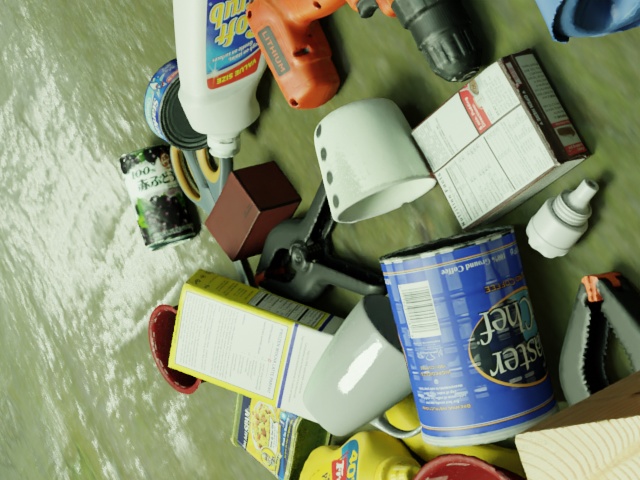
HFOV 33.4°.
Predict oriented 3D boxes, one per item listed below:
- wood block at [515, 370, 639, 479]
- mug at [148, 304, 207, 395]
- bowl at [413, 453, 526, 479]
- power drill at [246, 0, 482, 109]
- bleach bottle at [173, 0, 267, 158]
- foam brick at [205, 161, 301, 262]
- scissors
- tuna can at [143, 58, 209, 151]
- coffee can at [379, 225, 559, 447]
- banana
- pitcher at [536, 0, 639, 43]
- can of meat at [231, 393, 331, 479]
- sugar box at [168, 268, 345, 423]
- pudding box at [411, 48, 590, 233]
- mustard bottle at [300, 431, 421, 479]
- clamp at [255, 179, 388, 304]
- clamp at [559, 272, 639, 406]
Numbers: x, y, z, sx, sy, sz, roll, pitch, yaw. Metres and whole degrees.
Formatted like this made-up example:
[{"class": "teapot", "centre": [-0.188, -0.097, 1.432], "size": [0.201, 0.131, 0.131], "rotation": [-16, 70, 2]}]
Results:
[{"class": "wood block", "centre": [0.217, 0.110, 0.588], "size": [0.091, 0.205, 0.090], "rotation": [-24, 84, 52]}, {"class": "mug", "centre": [-0.112, 0.089, 1.072], "size": [0.093, 0.081, 0.117], "rotation": [39, 131, 35]}, {"class": "bowl", "centre": [0.131, 0.227, 0.767], "size": [0.162, 0.055, 0.162], "rotation": [16, 110, 51]}, {"class": "power drill", "centre": [0.031, -0.176, 0.834], "size": [0.188, 0.057, 0.184], "rotation": [-32, 80, 48]}, {"class": "bleach bottle", "centre": [-0.078, -0.193, 0.938], "size": [0.068, 0.102, 0.251], "rotation": [40, 137, 46]}, {"class": "foam brick", "centre": [-0.063, -0.026, 1.000], "size": [0.053, 0.051, 0.078], "rotation": [54, 137, 21]}, {"class": "scissors", "centre": [-0.090, -0.027, 1.060], "size": [0.202, 0.016, 0.096], "rotation": [57, 137, 18]}, {"class": "tuna can", "centre": [-0.123, -0.129, 1.008], "size": [0.034, 0.085, 0.086], "rotation": [33, 126, 42]}, {"class": "coffee can", "centre": [0.109, 0.069, 0.785], "size": [0.103, 0.102, 0.140], "rotation": [-11, 94, 51]}, {"class": "banana", "centre": [0.112, 0.161, 0.866], "size": [0.198, 0.037, 0.070], "rotation": [33, 126, 39]}, {"class": "pitcher", "centre": [0.143, -0.251, 0.619], "size": [0.149, 0.144, 0.243], "rotation": [-31, 72, 14]}, {"class": "can of meat", "centre": [-0.036, 0.177, 1.033], "size": [0.084, 0.057, 0.102], "rotation": [33, 127, 37]}, {"class": "sugar box", "centre": [-0.045, 0.098, 0.965], "size": [0.176, 0.048, 0.093], "rotation": [18, 116, 11]}, {"class": "pudding box", "centre": [0.126, -0.069, 0.768], "size": [0.114, 0.039, 0.090], "rotation": [-40, 74, 52]}, {"class": "mustard bottle", "centre": [0.039, 0.216, 0.918], "size": [0.192, 0.058, 0.096], "rotation": [140, 137, -61]}, {"class": "clamp", "centre": [-0.006, 0.001, 0.953], "size": [0.172, 0.039, 0.120], "rotation": [-14, 82, 50]}, {"class": "clamp", "centre": [0.203, 0.129, 0.727], "size": [0.165, 0.036, 0.210], "rotation": [-27, 73, 51]}]
